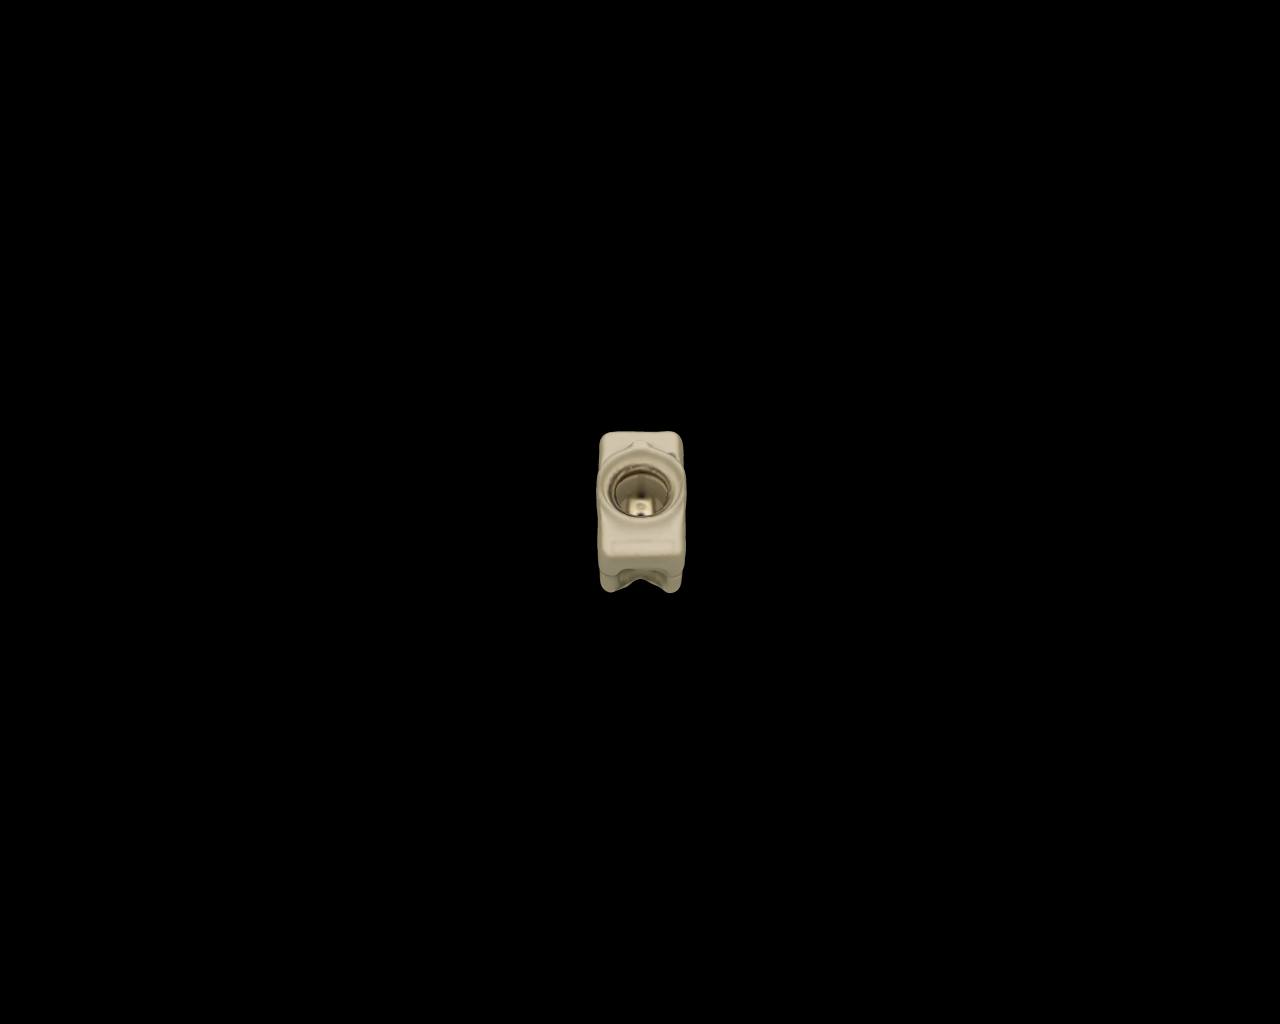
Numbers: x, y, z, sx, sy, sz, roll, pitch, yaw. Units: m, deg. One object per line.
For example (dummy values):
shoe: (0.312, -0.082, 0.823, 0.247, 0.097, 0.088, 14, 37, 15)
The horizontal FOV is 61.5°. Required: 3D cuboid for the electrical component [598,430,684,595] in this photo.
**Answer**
electrical component: (0.001, -0.003, 0.650, 0.050, 0.090, 0.055, 0, -32, 0)
